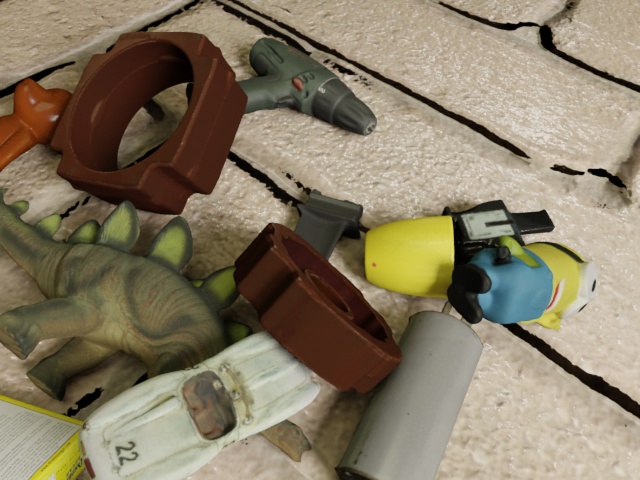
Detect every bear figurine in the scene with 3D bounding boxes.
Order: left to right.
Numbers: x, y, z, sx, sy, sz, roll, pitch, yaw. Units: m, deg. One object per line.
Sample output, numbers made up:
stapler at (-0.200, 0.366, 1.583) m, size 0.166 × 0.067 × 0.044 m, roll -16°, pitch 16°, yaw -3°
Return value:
bear figurine at (-0.385, -0.148, 0.660) m, size 0.196 × 0.131 × 0.120 m, roll -42°, pitch 50°, yaw -22°

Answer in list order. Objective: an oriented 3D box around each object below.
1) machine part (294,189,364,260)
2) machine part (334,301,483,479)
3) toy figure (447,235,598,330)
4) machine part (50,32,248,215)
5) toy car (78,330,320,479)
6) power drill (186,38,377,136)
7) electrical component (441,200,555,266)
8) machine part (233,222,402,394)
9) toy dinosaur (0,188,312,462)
machine part at (-0.001, -0.002, 0.623) m, size 0.084 × 0.039 × 0.139 m, roll 23°, pitch 54°, yaw 8°
machine part at (0.085, 0.151, 0.486) m, size 0.079 × 0.079 × 0.243 m, roll 25°, pitch 57°, yaw 15°
toy figure at (0.207, 0.039, 0.546) m, size 0.180 × 0.082 × 0.089 m, roll -1°, pitch 51°, yaw -29°
machine part at (-0.199, -0.138, 0.634) m, size 0.202 × 0.087 × 0.201 m, roll 10°, pitch 74°, yaw 28°
toy car at (-0.081, 0.127, 0.420) m, size 0.202 × 0.056 × 0.073 m, roll -17°, pitch 73°, yaw -41°
power drill at (-0.064, -0.189, 0.736) m, size 0.207 × 0.085 × 0.232 m, roll -30°, pitch 60°, yaw -18°
electrical component at (0.206, -0.008, 0.629) m, size 0.119 × 0.047 × 0.075 m, roll -9°, pitch 55°, yaw -10°
machine part at (-0.003, 0.061, 0.494) m, size 0.056 × 0.179 × 0.179 m, roll -47°, pitch 62°, yaw 7°
toy dinosaur at (-0.201, 0.061, 0.530) m, size 0.472 × 0.105 × 0.198 m, roll 31°, pitch 49°, yaw 8°
